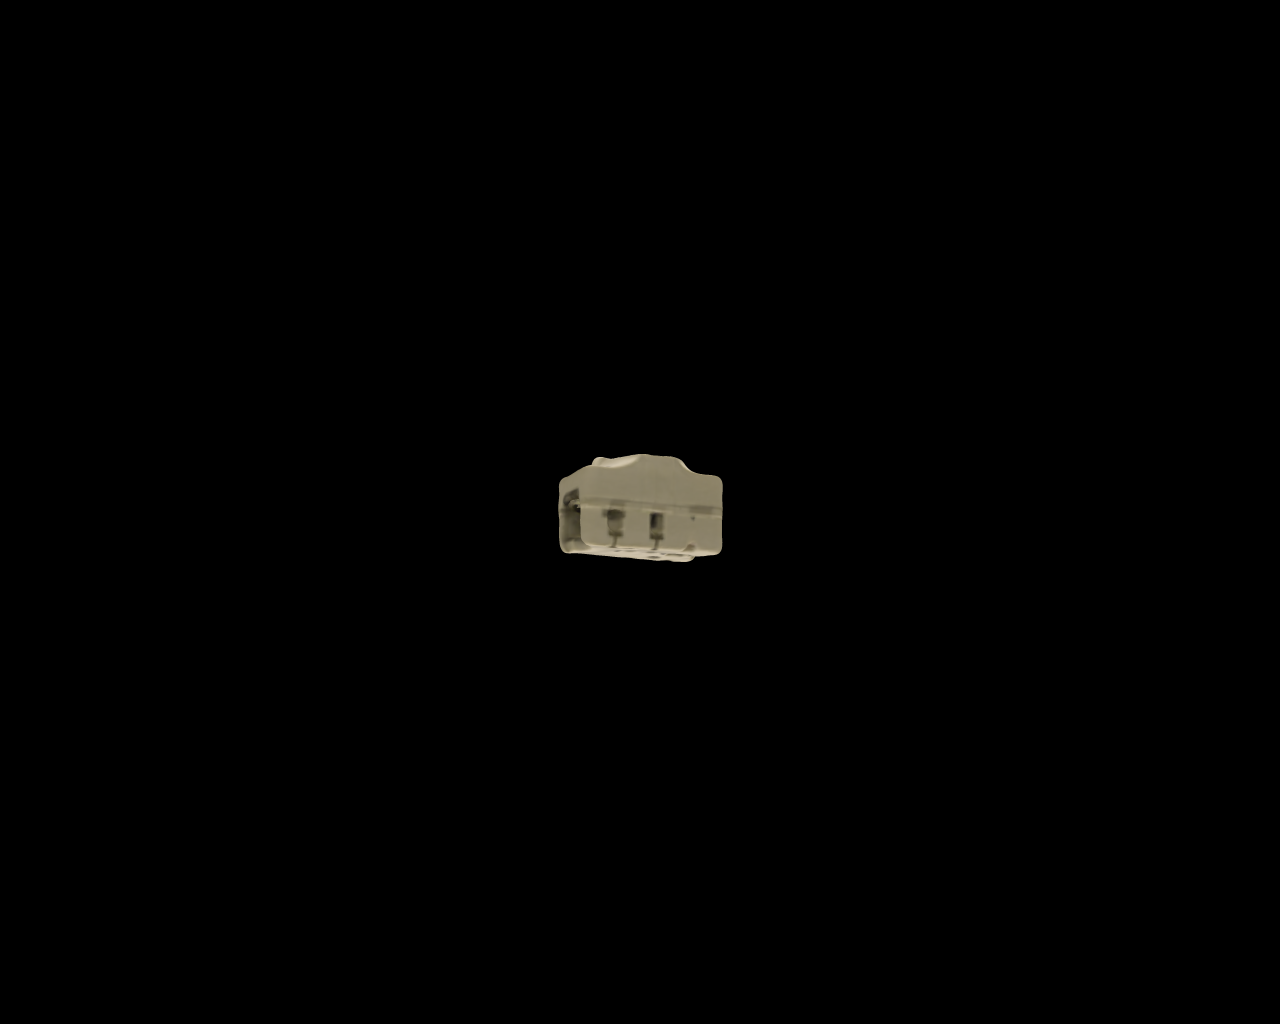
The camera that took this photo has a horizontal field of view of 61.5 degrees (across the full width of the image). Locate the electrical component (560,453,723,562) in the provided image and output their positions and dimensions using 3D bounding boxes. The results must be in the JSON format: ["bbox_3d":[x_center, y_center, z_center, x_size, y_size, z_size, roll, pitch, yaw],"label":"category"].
[{"bbox_3d":[0.001,-0.003,0.650,0.089,0.055,0.050,5,-11,-24],"label":"electrical component"}]
